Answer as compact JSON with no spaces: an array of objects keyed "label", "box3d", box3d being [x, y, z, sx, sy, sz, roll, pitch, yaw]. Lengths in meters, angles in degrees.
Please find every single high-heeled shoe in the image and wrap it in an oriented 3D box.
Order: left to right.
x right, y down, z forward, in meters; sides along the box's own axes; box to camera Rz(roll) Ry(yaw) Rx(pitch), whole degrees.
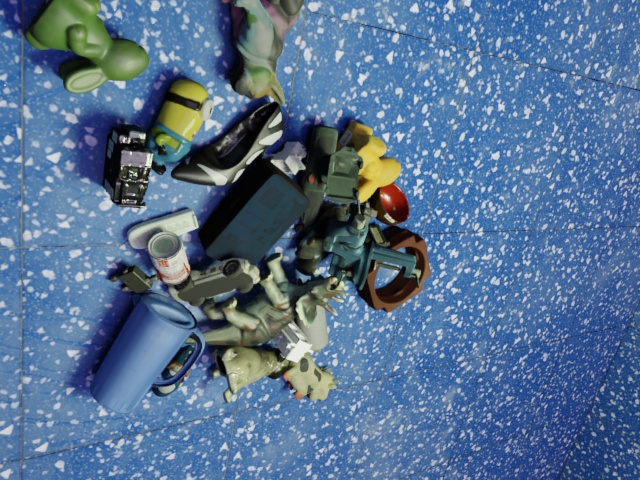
[{"label":"high-heeled shoe","box3d":[-0.174,-0.193,1.055,0.249,0.086,0.145,-23,145,-43]}]

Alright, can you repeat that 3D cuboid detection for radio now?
[{"label":"radio","box3d":[-0.138,-0.047,1.148,0.229,0.073,0.131,-46,133,13]}]

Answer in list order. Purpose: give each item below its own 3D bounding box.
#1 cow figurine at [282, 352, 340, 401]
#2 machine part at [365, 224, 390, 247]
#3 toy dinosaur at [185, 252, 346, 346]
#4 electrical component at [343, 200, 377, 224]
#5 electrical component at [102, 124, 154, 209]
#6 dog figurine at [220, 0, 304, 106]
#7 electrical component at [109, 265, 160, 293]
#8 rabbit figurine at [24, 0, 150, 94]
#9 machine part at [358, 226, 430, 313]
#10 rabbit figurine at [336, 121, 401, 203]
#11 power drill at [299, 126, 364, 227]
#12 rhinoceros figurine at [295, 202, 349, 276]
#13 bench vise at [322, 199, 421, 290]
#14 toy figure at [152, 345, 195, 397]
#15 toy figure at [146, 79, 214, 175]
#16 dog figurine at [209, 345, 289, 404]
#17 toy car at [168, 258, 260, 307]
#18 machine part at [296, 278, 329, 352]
[{"label":"cow figurine","box3d":[-0.029,0.370,1.463,0.127,0.086,0.194,-32,127,-8]},{"label":"machine part","box3d":[0.102,0.000,1.367,0.139,0.084,0.039,-14,150,-18]},{"label":"toy dinosaur","box3d":[-0.132,0.171,1.233,0.405,0.131,0.192,-32,111,5]},{"label":"electrical component","box3d":[0.091,-0.064,1.307,0.045,0.102,0.078,29,86,-37]},{"label":"electrical component","box3d":[-0.345,-0.136,0.962,0.058,0.115,0.134,0,115,-36]},{"label":"dog figurine","box3d":[-0.096,-0.370,1.017,0.191,0.109,0.218,-32,132,-20]},{"label":"electrical component","box3d":[-0.374,0.078,1.086,0.094,0.021,0.063,-17,132,20]},{"label":"rabbit figurine","box3d":[-0.362,-0.308,0.857,0.170,0.121,0.159,34,99,-38]},{"label":"machine part","box3d":[0.193,0.078,1.455,0.201,0.087,0.200,-32,128,-19]},{"label":"rabbit figurine","box3d":[0.116,-0.168,1.253,0.173,0.122,0.162,17,108,-40]},{"label":"power drill","box3d":[0.016,-0.127,1.151,0.086,0.207,0.231,7,99,-16]},{"label":"rhinoceros figurine","box3d":[-0.003,-0.004,1.295,0.112,0.073,0.190,24,97,-51]},{"label":"bench vise","box3d":[0.122,0.033,1.238,0.241,0.129,0.223,15,125,-1]},{"label":"toy figure","box3d":[-0.326,0.295,1.211,0.064,0.058,0.154,14,127,-41]},{"label":"toy figure","box3d":[-0.269,-0.211,0.997,0.089,0.082,0.180,33,95,-43]},{"label":"dog figurine","box3d":[-0.158,0.288,1.302,0.190,0.121,0.172,-20,156,-29]},{"label":"toy car","box3d":[-0.226,0.088,1.146,0.202,0.056,0.073,-17,138,11]},{"label":"machine part","box3d":[-0.023,0.198,1.376,0.079,0.079,0.242,-22,123,-23]}]
